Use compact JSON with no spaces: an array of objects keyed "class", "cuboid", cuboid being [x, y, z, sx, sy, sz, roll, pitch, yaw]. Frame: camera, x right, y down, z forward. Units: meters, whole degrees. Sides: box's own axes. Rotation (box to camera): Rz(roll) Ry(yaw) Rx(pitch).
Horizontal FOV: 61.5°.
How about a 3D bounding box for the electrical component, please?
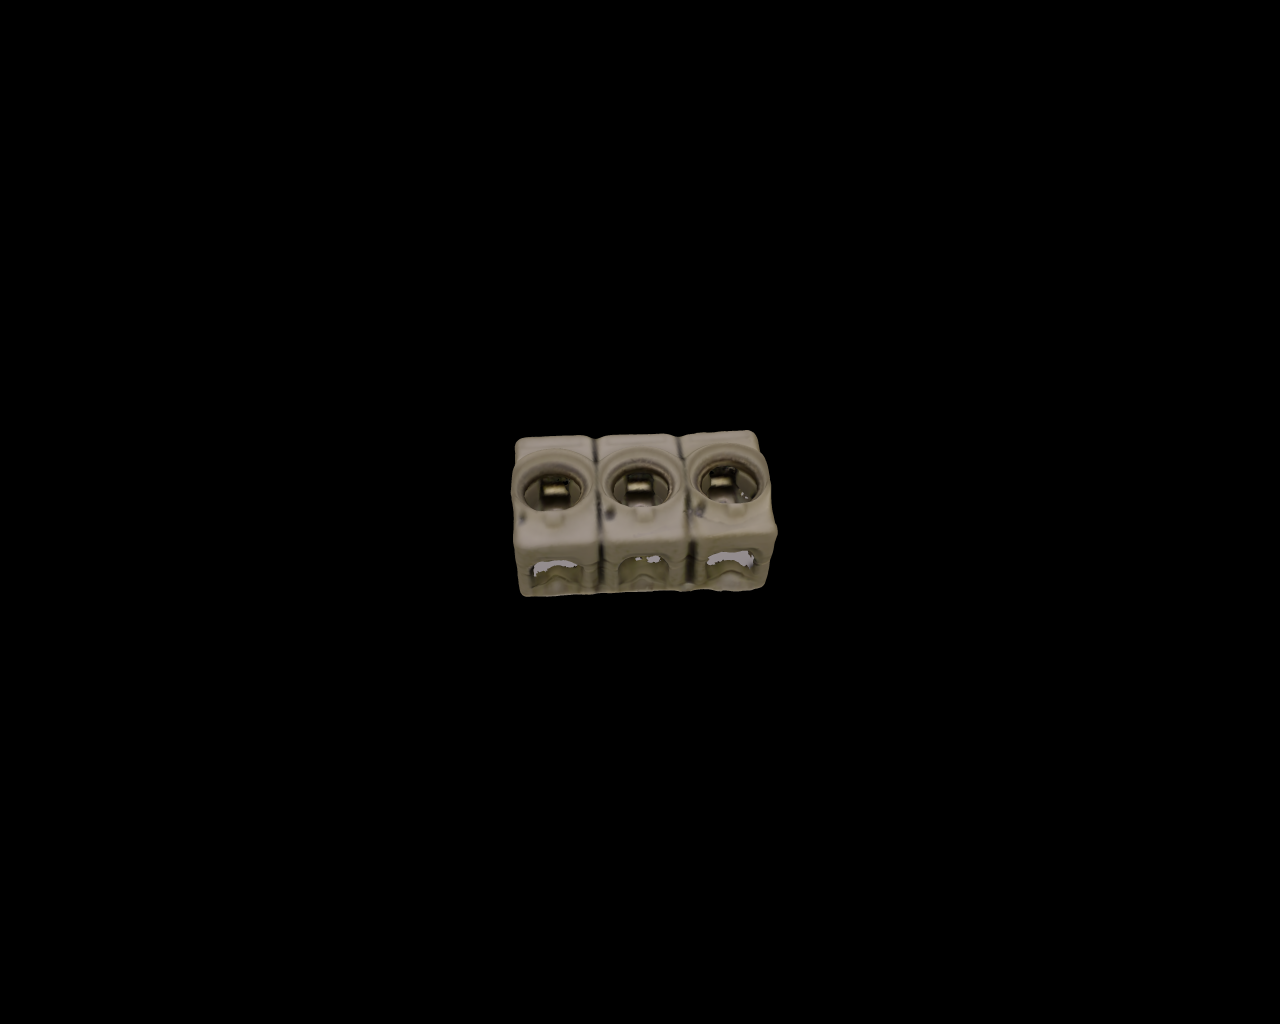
[{"class":"electrical component","cuboid":[0.001,-0.003,0.650,0.150,0.090,0.061,-2,-40,-2]}]
